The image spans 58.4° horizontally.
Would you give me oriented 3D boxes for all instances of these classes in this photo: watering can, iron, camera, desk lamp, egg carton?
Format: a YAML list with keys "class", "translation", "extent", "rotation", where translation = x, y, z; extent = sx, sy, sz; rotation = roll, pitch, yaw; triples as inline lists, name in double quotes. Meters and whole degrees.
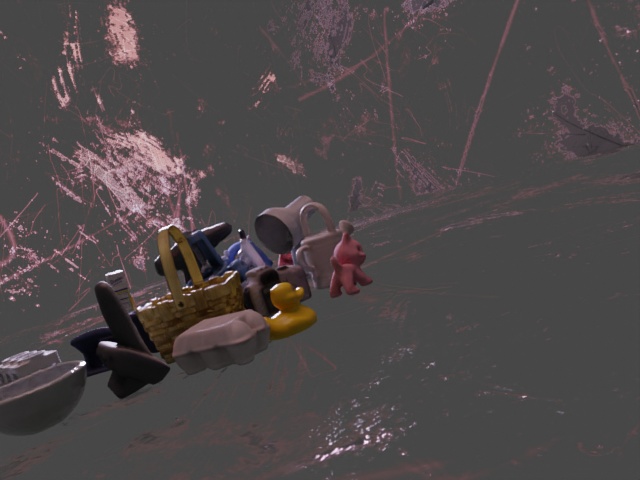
- class: "watering can"
  translation: [0.011, 0.005, 1.326]
  extent: [0.100, 0.194, 0.173]
  rotation: [-15, 6, 27]
- class: "iron"
  translation: [-0.244, 0.074, 1.746]
  extent: [0.118, 0.141, 0.259]
  rotation: [-16, 6, 20]
- class: "camera"
  translation: [-0.116, 0.103, 1.237]
  extent: [0.143, 0.101, 0.136]
  rotation: [-21, 6, -35]
- class: "desk lamp"
  translation: [-0.054, -0.002, 1.506]
  extent: [0.117, 0.213, 0.204]
  rotation: [-13, 7, 42]
- class: "egg carton"
  translation: [-0.156, 0.163, 0.917]
  extent: [0.150, 0.069, 0.107]
  rotation: [-16, 6, 21]

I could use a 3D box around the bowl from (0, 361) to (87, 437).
- class: "bowl"
  translation: [-0.433, 0.251, 0.878]
  extent: [0.167, 0.075, 0.167]
  rotation: [-17, 5, 2]

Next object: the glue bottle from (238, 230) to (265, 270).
- class: "glue bottle"
  translation: [-0.202, 0.053, 1.646]
  extent: [0.078, 0.173, 0.037]
  rotation: [-15, 6, 24]

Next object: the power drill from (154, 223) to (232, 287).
- class: "power drill"
  translation: [-0.323, 0.081, 1.568]
  extent: [0.229, 0.208, 0.075]
  rotation: [-18, 6, -5]

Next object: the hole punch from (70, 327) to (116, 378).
- class: "hole punch"
  translation: [-0.432, 0.216, 1.159]
  extent: [0.108, 0.091, 0.101]
  rotation: [-17, 5, 5]

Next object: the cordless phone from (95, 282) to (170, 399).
- class: "cordless phone"
  translation: [-0.328, 0.153, 0.947]
  extent: [0.094, 0.185, 0.147]
  rotation: [-21, 6, -33]

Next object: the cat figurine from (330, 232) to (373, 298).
- class: "cat figurine"
  translation: [0.055, 0.046, 1.177]
  extent: [0.067, 0.118, 0.128]
  rotation: [-15, 6, 29]

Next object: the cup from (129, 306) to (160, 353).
- class: "cup"
  translation: [-0.333, 0.181, 1.168]
  extent: [0.092, 0.095, 0.117]
  rotation: [-20, 6, -26]

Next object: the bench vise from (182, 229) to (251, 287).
- class: "bench vise"
  translation: [-0.280, 0.068, 1.495]
  extent: [0.121, 0.220, 0.208]
  rotation: [-15, 6, 25]

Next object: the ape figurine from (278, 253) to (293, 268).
- class: "ape figurine"
  translation: [-0.088, 0.066, 1.582]
  extent: [0.078, 0.092, 0.076]
  rotation: [-22, 7, -40]

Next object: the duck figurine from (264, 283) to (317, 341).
- class: "duck figurine"
  translation: [-0.061, 0.117, 0.981]
  extent: [0.105, 0.086, 0.077]
  rotation: [-22, 7, -36]
